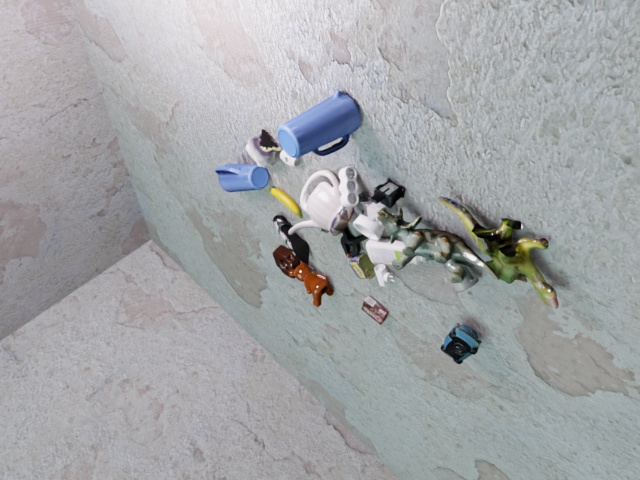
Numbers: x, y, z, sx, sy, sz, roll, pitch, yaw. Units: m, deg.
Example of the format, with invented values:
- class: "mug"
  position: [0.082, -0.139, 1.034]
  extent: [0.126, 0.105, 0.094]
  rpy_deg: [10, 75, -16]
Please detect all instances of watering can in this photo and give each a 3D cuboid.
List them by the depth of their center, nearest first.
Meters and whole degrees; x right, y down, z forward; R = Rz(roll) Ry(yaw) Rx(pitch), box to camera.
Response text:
- class: "watering can"
  position: [0.006, -0.098, 1.947]
  extent: [0.226, 0.105, 0.340]
  rpy_deg: [41, 128, 20]

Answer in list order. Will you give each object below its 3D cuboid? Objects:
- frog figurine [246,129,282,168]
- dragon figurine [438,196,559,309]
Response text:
- class: "frog figurine"
  position: [-0.236, -0.342, 2.058]
  extent: [0.137, 0.125, 0.156]
  rpy_deg: [33, 140, -6]
- class: "dragon figurine"
  position: [0.498, 0.042, 1.448]
  extent: [0.416, 0.123, 0.237]
  rpy_deg: [41, 160, 36]
